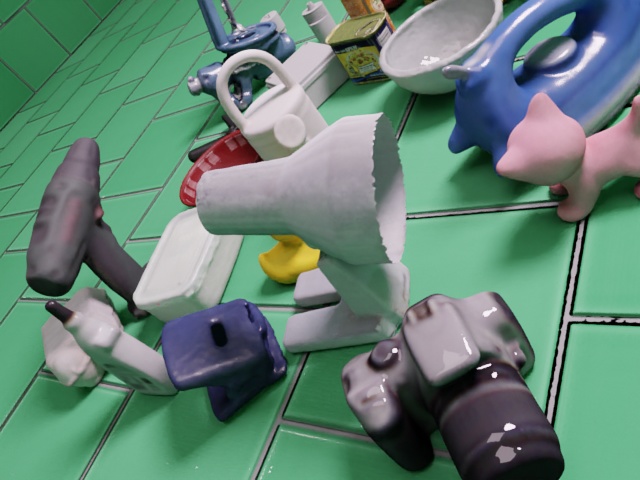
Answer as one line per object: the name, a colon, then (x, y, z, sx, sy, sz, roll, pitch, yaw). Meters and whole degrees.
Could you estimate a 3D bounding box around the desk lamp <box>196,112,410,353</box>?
desk lamp: (0.005, 0.002, 0.512, 0.202, 0.214, 0.118, -16, 43, 30)

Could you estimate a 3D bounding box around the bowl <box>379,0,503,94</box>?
bowl: (0.165, -0.243, 0.743, 0.167, 0.075, 0.167, -24, 39, 21)

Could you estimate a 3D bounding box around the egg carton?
egg carton: (-0.323, 0.132, 0.789, 0.107, 0.070, 0.149, -45, 36, -6)

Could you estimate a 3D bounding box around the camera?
camera: (0.094, 0.117, 0.408, 0.143, 0.101, 0.136, -33, 37, 10)

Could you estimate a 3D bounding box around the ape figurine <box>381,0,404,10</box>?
ape figurine: (0.106, -0.449, 0.995, 0.076, 0.092, 0.078, -12, 45, 33)

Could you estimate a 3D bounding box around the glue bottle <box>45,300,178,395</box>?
glue bottle: (-0.231, 0.118, 0.634, 0.077, 0.174, 0.037, -7, 48, 37)

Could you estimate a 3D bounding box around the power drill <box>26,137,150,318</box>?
power drill: (-0.293, -0.001, 0.782, 0.075, 0.209, 0.229, -19, 41, 27)

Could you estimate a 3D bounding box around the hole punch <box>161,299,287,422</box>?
hole punch: (-0.101, 0.111, 0.596, 0.101, 0.091, 0.108, -39, 36, 2)

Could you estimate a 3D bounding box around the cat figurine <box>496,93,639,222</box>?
cat figurine: (0.218, -0.078, 0.488, 0.127, 0.118, 0.067, -21, 40, 24)

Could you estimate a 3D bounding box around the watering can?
watering can: (-0.052, -0.158, 0.745, 0.101, 0.195, 0.172, -51, 38, -15)

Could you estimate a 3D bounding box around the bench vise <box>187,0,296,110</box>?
bench vise: (-0.166, -0.357, 1.032, 0.121, 0.220, 0.208, 15, 62, 48)

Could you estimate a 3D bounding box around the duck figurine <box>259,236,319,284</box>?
duck figurine: (-0.034, -0.005, 0.662, 0.104, 0.086, 0.077, -34, 37, 8)

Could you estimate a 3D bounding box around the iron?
iron: (0.233, -0.188, 0.568, 0.258, 0.142, 0.118, -42, 36, -2)
